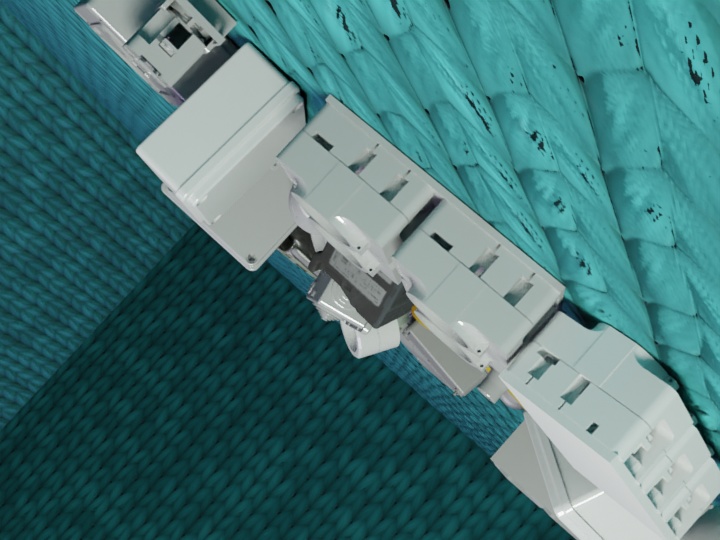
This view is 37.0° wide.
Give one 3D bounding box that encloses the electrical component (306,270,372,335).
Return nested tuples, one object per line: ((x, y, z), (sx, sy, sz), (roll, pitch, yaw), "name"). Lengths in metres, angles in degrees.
((0.000, 0.000, 0.878), (0.048, 0.099, 0.100), (30, 177, -9), "electrical component")

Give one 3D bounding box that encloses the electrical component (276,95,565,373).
((0.036, -0.014, 0.684), (0.186, 0.060, 0.105), (41, 175, 15), "electrical component")

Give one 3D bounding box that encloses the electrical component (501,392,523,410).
((0.144, 0.101, 0.953), (0.040, 0.040, 0.046), (42, 170, 10), "electrical component")

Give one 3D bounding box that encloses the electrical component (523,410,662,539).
((0.180, 0.153, 0.799), (0.108, 0.056, 0.108), (46, -159, -34), "electrical component")

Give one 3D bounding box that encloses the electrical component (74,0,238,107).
((-0.150, -0.174, 0.795), (0.109, 0.056, 0.109), (44, 175, -22), "electrical component")

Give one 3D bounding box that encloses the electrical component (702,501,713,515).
((0.213, 0.139, 0.744), (0.040, 0.040, 0.078), (45, -168, -27), "electrical component")

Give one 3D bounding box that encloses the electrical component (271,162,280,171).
((-0.082, -0.115, 0.851), (0.064, 0.042, 0.081), (39, 175, 20), "electrical component")

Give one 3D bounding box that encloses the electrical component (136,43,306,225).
((-0.094, -0.092, 0.757), (0.056, 0.109, 0.108), (45, 175, 3), "electrical component")

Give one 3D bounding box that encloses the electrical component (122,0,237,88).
((-0.121, -0.153, 0.704), (0.042, 0.064, 0.081), (45, 175, -19), "electrical component")

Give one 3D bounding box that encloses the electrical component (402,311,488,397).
((0.084, 0.062, 0.995), (0.096, 0.061, 0.061), (50, 175, 4), "electrical component")

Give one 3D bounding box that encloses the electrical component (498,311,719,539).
((0.160, 0.096, 0.654), (0.089, 0.061, 0.150), (38, 173, 41), "electrical component")

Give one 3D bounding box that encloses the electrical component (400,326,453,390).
((0.090, 0.082, 1.115), (0.059, 0.053, 0.095), (39, 174, 37), "electrical component")

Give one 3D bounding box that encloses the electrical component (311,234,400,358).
((0.010, 0.004, 0.965), (0.052, 0.074, 0.138), (128, 125, -72), "electrical component")

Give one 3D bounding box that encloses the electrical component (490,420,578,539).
((0.199, 0.181, 0.905), (0.150, 0.089, 0.061), (39, 174, 31), "electrical component")

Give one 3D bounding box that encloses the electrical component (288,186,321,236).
((-0.028, -0.057, 0.859), (0.055, 0.055, 0.047), (43, 171, -4), "electrical component")

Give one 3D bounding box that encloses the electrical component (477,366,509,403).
((0.113, 0.069, 0.788), (0.043, 0.062, 0.043), (42, 175, 5), "electrical component")

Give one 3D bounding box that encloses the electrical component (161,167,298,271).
((-0.096, -0.073, 0.934), (0.109, 0.108, 0.056), (43, 177, -2), "electrical component")
